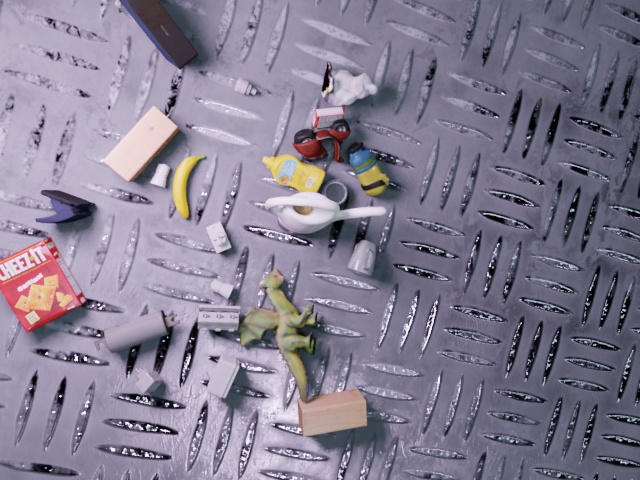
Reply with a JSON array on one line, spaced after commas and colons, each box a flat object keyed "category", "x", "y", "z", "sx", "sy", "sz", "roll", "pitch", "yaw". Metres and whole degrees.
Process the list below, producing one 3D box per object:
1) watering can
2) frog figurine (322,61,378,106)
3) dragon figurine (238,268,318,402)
[{"category": "watering can", "x": 0.005, "y": -0.077, "z": 1.532, "sx": 0.347, "sy": 0.222, "sz": 0.105, "roll": 6, "pitch": 77, "yaw": -13}, {"category": "frog figurine", "x": 0.090, "y": -0.463, "z": 1.570, "sx": 0.159, "sy": 0.141, "sz": 0.120, "roll": 8, "pitch": 129, "yaw": -18}, {"category": "dragon figurine", "x": -0.134, "y": 0.297, "z": 1.606, "sx": 0.243, "sy": 0.122, "sz": 0.410, "roll": 6, "pitch": 91, "yaw": 4}]
